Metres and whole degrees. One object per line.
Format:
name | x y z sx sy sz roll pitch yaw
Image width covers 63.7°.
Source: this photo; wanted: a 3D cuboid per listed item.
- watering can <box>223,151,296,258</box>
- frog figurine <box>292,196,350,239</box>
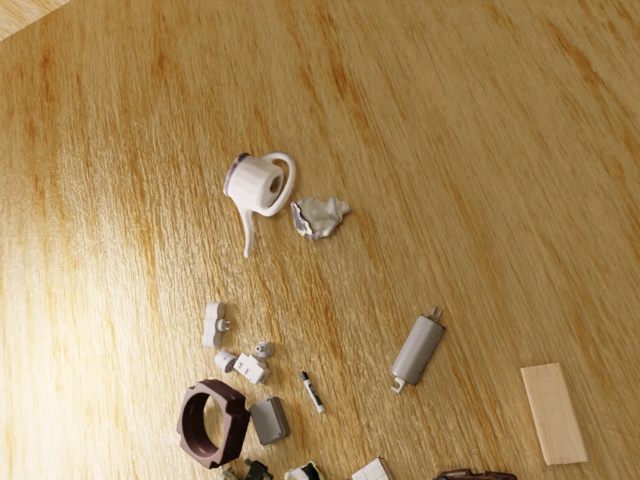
watering can | -0.213 -0.136 1.620 0.226 0.103 0.349 26 84 26
frog figurine | 0.005 -0.077 1.539 0.161 0.119 0.140 -22 53 -25
